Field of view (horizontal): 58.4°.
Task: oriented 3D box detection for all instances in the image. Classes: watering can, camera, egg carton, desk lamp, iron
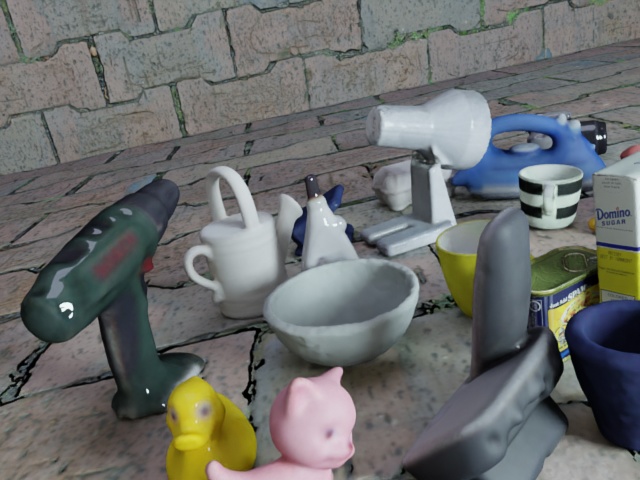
[{"bbox_3d":[-0.101,-0.007,0.759,0.100,0.194,0.173,1,24,32],"label":"watering can"},{"bbox_3d":[0.464,-0.192,1.079,0.136,0.101,0.143,-3,22,23],"label":"camera"},{"bbox_3d":[0.175,-0.107,1.059,0.150,0.069,0.107,-16,20,-11],"label":"egg carton"},{"bbox_3d":[0.155,-0.109,0.864,0.203,0.214,0.117,-19,21,-18],"label":"desk lamp"},{"bbox_3d":[0.356,-0.153,0.976,0.257,0.141,0.119,-2,22,26],"label":"iron"}]

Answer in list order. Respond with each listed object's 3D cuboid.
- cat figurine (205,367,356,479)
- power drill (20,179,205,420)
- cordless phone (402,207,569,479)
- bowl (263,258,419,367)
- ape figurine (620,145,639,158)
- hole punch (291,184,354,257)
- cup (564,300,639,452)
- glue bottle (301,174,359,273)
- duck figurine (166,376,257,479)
[{"bbox_3d":[-0.021,0.148,0.404,0.128,0.118,0.067,-22,22,-26],"label":"cat figurine"},{"bbox_3d":[-0.193,0.064,0.597,0.075,0.209,0.230,-4,21,20],"label":"power drill"},{"bbox_3d":[0.116,0.079,0.416,0.093,0.185,0.148,5,26,38],"label":"cordless phone"},{"bbox_3d":[0.027,0.086,0.611,0.167,0.075,0.167,-10,20,4],"label":"bowl"},{"bbox_3d":[0.455,-0.093,0.828,0.075,0.092,0.078,6,26,40],"label":"ape figurine"},{"bbox_3d":[-0.002,-0.034,0.929,0.101,0.091,0.108,-9,20,9],"label":"hole punch"},{"bbox_3d":[0.242,0.103,0.413,0.117,0.095,0.092,-1,23,28],"label":"cup"},{"bbox_3d":[0.006,0.003,0.703,0.078,0.173,0.037,-15,20,-8],"label":"glue bottle"},{"bbox_3d":[-0.098,0.154,0.479,0.077,0.086,0.104,-10,20,4],"label":"duck figurine"}]
